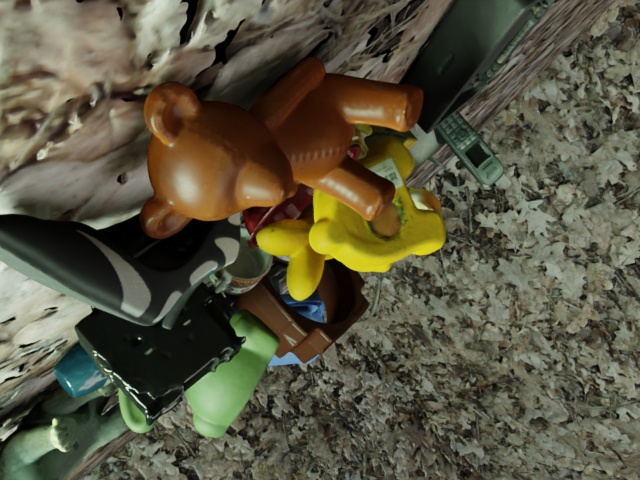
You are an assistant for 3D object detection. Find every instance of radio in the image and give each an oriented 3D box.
[{"bbox_3d":[0.193,-0.242,0.654,0.131,0.073,0.229,-38,173,-28],"label":"radio"}]

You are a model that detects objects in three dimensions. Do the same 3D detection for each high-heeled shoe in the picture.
[{"bbox_3d":[-0.123,-0.014,0.399,0.248,0.086,0.145,65,45,-70],"label":"high-heeled shoe"}]

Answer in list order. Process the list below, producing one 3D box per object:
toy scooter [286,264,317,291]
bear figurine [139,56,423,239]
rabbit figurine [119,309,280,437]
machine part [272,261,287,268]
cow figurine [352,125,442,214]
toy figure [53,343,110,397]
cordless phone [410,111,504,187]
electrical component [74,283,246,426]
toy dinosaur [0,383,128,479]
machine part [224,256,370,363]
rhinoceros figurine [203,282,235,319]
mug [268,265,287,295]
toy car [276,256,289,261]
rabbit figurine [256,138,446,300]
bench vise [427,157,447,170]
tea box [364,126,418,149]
[{"bbox_3d":[-0.023,0.023,1.039,0.075,0.135,0.183,-8,138,-28],"label":"toy scooter"},{"bbox_3d":[-0.024,-0.061,0.380,0.196,0.132,0.120,-39,149,-56],"label":"bear figurine"},{"bbox_3d":[-0.155,0.126,0.589,0.159,0.170,0.121,-59,-172,-11],"label":"rabbit figurine"},{"bbox_3d":[-0.053,0.025,1.147,0.139,0.039,0.084,-41,169,12],"label":"machine part"},{"bbox_3d":[0.066,-0.065,0.667,0.098,0.167,0.068,-48,176,34],"label":"cow figurine"},{"bbox_3d":[-0.233,0.119,0.634,0.064,0.057,0.154,7,-145,43],"label":"toy figure"},{"bbox_3d":[0.187,-0.136,0.840,0.146,0.184,0.088,-40,178,-15],"label":"cordless phone"},{"bbox_3d":[-0.153,0.083,0.498,0.115,0.134,0.058,-39,172,-32],"label":"electrical component"},{"bbox_3d":[-0.333,0.247,0.658,0.192,0.131,0.405,-19,-172,11],"label":"toy dinosaur"},{"bbox_3d":[-0.036,0.076,0.849,0.087,0.201,0.201,-46,172,34],"label":"machine part"},{"bbox_3d":[-0.166,0.107,0.739,0.112,0.073,0.190,-68,-168,-15],"label":"rhinoceros figurine"},{"bbox_3d":[-0.110,0.088,1.037,0.109,0.081,0.107,-33,165,-1],"label":"mug"},{"bbox_3d":[-0.002,-0.002,0.813,0.202,0.074,0.056,-3,116,-32],"label":"toy car"},{"bbox_3d":[0.022,-0.008,0.560,0.162,0.121,0.173,-37,-169,-17],"label":"rabbit figurine"},{"bbox_3d":[0.089,-0.077,0.966,0.223,0.129,0.240,-49,174,35],"label":"bench vise"},{"bbox_3d":[0.049,-0.103,0.754,0.169,0.068,0.098,-45,173,22],"label":"tea box"}]
